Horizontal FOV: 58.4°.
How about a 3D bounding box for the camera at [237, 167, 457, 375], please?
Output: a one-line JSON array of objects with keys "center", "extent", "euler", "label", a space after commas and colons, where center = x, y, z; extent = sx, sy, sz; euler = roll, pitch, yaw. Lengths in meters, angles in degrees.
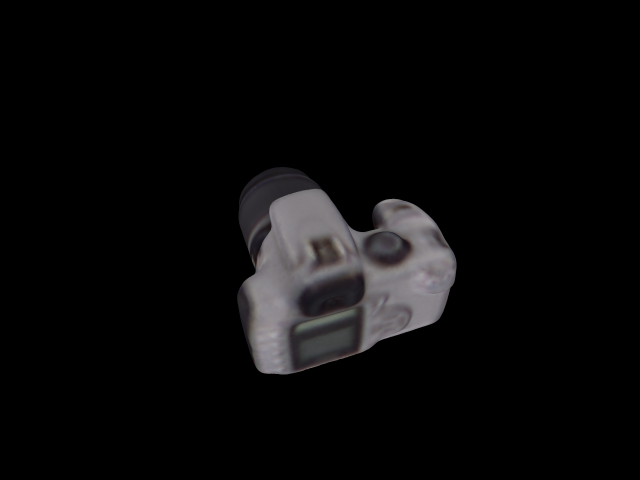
[{"center": [0.004, 0.001, 0.400], "extent": [0.143, 0.101, 0.136], "euler": [-16, 50, -13], "label": "camera"}]
